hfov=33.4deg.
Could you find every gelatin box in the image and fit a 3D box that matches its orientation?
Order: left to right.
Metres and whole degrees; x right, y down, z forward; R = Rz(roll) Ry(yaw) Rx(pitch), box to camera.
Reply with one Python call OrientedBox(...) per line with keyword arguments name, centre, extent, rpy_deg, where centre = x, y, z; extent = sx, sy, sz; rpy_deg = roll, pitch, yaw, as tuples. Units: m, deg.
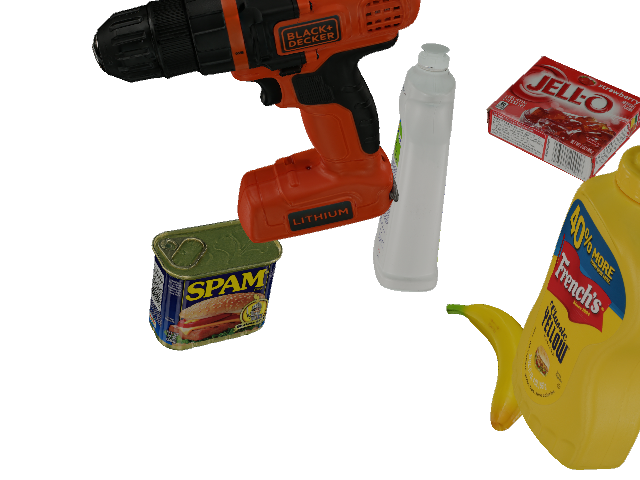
OrientedBox(name="gelatin box", centre=(0.177, -0.090, 0.773), extent=(0.089, 0.030, 0.073), rpy_deg=(32, 59, 28))

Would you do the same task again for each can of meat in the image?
OrientedBox(name="can of meat", centre=(-0.088, 0.037, 0.871), extent=(0.101, 0.084, 0.057), rpy_deg=(-11, 43, -27))

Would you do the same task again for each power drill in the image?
OrientedBox(name="power drill", centre=(-0.028, -0.080, 0.645), extent=(0.184, 0.057, 0.187), rpy_deg=(-12, -39, -1))

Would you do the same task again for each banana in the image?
OrientedBox(name="banana", centre=(0.189, 0.123, 1.116), extent=(0.069, 0.037, 0.198), rpy_deg=(-24, 33, 6))

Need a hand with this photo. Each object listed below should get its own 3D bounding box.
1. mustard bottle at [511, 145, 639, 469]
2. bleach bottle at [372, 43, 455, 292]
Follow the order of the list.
OrientedBox(name="mustard bottle", centre=(0.154, 0.024, 0.554), extent=(0.058, 0.192, 0.096), rpy_deg=(2, 38, -12))
OrientedBox(name="bleach bottle", centre=(0.102, -0.077, 1.109), extent=(0.068, 0.251, 0.102), rpy_deg=(3, 29, -5))
